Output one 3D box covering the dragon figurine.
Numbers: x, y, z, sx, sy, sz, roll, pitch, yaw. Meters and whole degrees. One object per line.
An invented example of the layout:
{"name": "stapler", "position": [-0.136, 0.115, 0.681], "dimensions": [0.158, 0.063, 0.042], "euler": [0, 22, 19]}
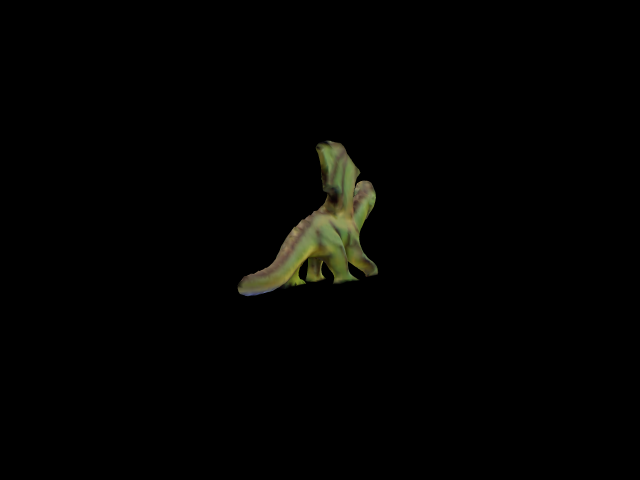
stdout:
{"name": "dragon figurine", "position": [0.003, -0.043, 0.850], "dimensions": [0.122, 0.243, 0.410], "euler": [-1, -1, 28]}
